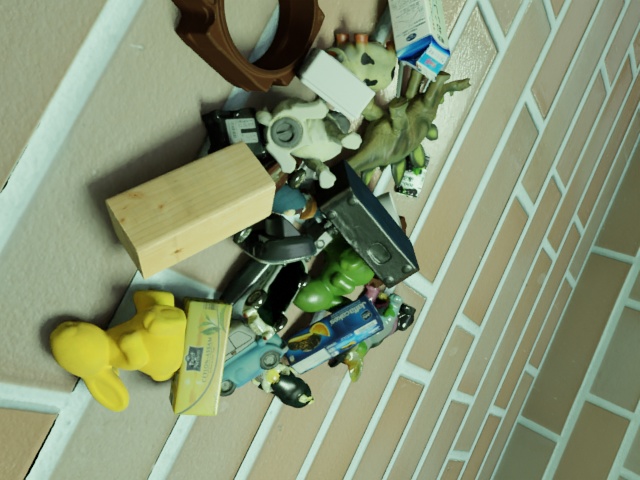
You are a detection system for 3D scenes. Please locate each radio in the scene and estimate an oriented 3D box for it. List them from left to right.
[{"bbox_3d":[0.087,-0.026,0.976,0.073,0.131,0.229,-36,114,18],"label":"radio"}]

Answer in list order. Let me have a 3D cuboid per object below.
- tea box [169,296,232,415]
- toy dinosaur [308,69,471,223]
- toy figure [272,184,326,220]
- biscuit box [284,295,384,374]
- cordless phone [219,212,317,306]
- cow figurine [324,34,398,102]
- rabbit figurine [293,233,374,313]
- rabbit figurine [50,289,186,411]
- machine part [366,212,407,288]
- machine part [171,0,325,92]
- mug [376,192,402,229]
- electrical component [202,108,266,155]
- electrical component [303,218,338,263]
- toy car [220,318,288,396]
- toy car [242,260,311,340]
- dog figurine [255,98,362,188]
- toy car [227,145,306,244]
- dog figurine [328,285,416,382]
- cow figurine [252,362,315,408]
[{"bbox_3d":[-0.188,0.177,0.841,0.068,0.098,0.169,10,87,-20],"label":"tea box"},{"bbox_3d":[0.144,-0.206,1.087,0.471,0.105,0.198,-34,134,-21],"label":"toy dinosaur"},{"bbox_3d":[-0.041,-0.070,0.966,0.154,0.058,0.064,12,85,-47],"label":"toy figure"},{"bbox_3d":[0.026,0.190,1.079,0.203,0.063,0.059,-30,142,3],"label":"biscuit box"},{"bbox_3d":[-0.102,0.047,0.893,0.088,0.147,0.184,42,83,-22],"label":"cordless phone"},{"bbox_3d":[0.061,-0.303,0.967,0.195,0.086,0.127,-14,111,-46],"label":"cow figurine"},{"bbox_3d":[0.017,0.081,1.086,0.170,0.121,0.158,-38,141,-8],"label":"rabbit figurine"},{"bbox_3d":[-0.291,0.151,0.764,0.173,0.122,0.162,1,115,-35],"label":"rabbit figurine"},{"bbox_3d":[0.130,0.017,1.205,0.179,0.056,0.179,-24,124,-42],"label":"machine part"},{"bbox_3d":[-0.093,-0.333,0.772,0.200,0.087,0.201,36,80,-50],"label":"machine part"},{"bbox_3d":[0.107,-0.032,1.093,0.081,0.107,0.109,-24,98,-76],"label":"mug"},{"bbox_3d":[-0.118,-0.163,0.830,0.119,0.048,0.074,-10,95,-41],"label":"electrical component"},{"bbox_3d":[-0.003,-0.002,1.030,0.102,0.078,0.045,-48,120,-4],"label":"electrical component"},{"bbox_3d":[-0.147,0.192,0.943,0.162,0.109,0.102,-30,103,-17],"label":"toy car"},{"bbox_3d":[-0.075,0.091,0.949,0.073,0.056,0.202,53,37,-18],"label":"toy car"},{"bbox_3d":[-0.027,-0.188,0.893,0.172,0.191,0.121,38,107,-23],"label":"dog figurine"},{"bbox_3d":[-0.105,-0.082,0.863,0.202,0.089,0.053,-46,170,-23],"label":"toy car"},{"bbox_3d":[0.113,0.219,1.240,0.219,0.109,0.191,-59,143,-5],"label":"dog figurine"},{"bbox_3d":[-0.079,0.278,1.049,0.068,0.098,0.167,-53,138,-9],"label":"cow figurine"}]
